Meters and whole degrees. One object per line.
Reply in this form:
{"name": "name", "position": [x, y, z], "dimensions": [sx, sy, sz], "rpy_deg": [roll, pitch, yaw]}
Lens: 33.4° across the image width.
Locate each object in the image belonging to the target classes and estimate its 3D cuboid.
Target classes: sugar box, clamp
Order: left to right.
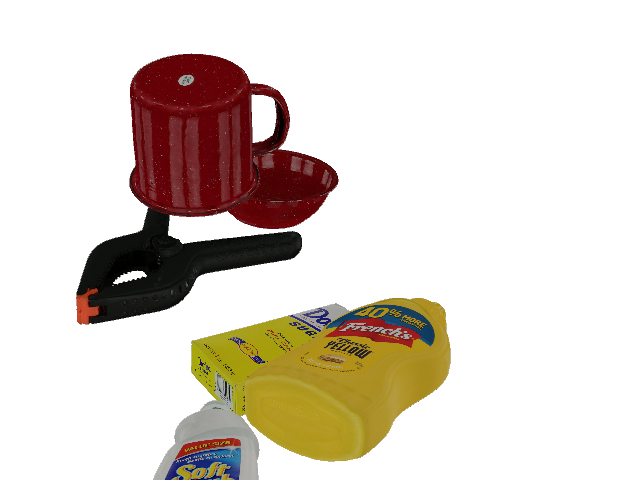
{"name": "clamp", "position": [-0.141, 0.009, 0.934], "dimensions": [0.165, 0.036, 0.209], "rpy_deg": [29, 40, 31]}
{"name": "sugar box", "position": [-0.031, 0.116, 1.072], "dimensions": [0.175, 0.048, 0.093], "rpy_deg": [-15, 33, -30]}

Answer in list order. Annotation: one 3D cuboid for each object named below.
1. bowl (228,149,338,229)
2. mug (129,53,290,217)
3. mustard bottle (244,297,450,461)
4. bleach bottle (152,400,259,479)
{"name": "bowl", "position": [-0.061, -0.058, 1.294], "dimensions": [0.162, 0.055, 0.162], "rpy_deg": [4, 26, -2]}
{"name": "mug", "position": [-0.077, -0.078, 0.739], "dimensions": [0.117, 0.081, 0.093], "rpy_deg": [-11, 39, -16]}
{"name": "mustard bottle", "position": [0.038, 0.086, 0.758], "dimensions": [0.096, 0.058, 0.191], "rpy_deg": [11, 24, 32]}
{"name": "bleach bottle", "position": [-0.102, 0.212, 0.882], "dimensions": [0.102, 0.068, 0.251], "rpy_deg": [-2, 24, -1]}
